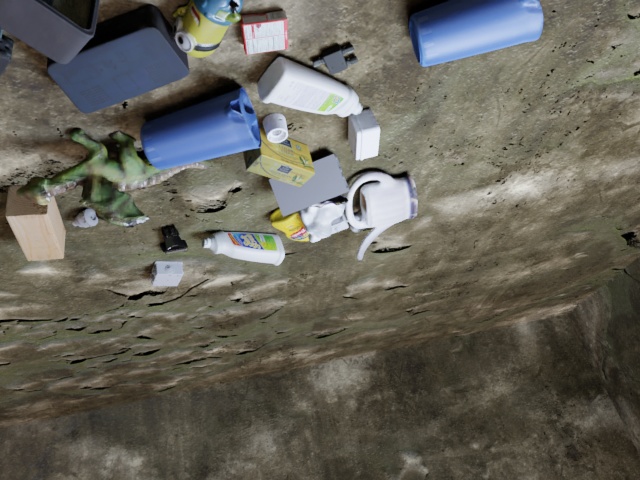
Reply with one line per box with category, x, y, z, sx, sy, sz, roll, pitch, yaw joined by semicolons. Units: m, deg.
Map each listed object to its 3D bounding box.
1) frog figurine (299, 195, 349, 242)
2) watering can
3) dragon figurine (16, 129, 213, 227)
frog figurine;0.005;-0.076;1.506;0.138;0.125;0.155;-20;144;-29
watering can;0.191;-0.080;1.588;0.224;0.106;0.339;-12;134;-3
dragon figurine;-0.428;-0.118;1.130;0.410;0.248;0.119;2;141;-24
